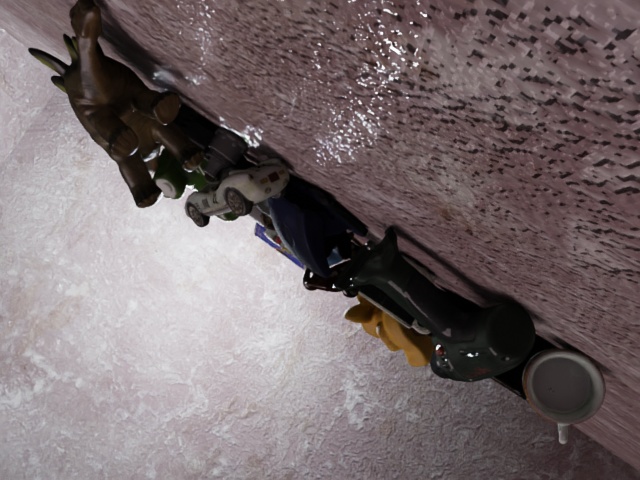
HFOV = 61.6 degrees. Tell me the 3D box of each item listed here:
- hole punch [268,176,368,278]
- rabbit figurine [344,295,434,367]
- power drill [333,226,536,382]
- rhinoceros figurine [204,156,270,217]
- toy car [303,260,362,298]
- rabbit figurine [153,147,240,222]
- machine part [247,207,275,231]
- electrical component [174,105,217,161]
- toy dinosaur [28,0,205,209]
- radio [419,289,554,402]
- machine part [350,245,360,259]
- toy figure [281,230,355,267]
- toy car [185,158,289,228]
[{"bbox_3d":[-0.017,-0.021,0.720,0.115,0.092,0.142,41,178,-35],"label":"hole punch"},{"bbox_3d":[0.120,0.143,0.951,0.162,0.122,0.173,27,164,-17],"label":"rabbit figurine"},{"bbox_3d":[0.117,0.087,0.613,0.207,0.086,0.232,44,160,1],"label":"power drill"},{"bbox_3d":[-0.088,-0.071,0.827,0.190,0.073,0.112,34,176,13],"label":"rhinoceros figurine"},{"bbox_3d":[0.060,0.055,0.824,0.089,0.053,0.202,9,-175,42],"label":"toy car"},{"bbox_3d":[-0.208,-0.104,0.960,0.170,0.121,0.159,56,-178,-39],"label":"rabbit figurine"},{"bbox_3d":[-0.124,-0.082,1.032,0.243,0.079,0.079,32,176,46],"label":"machine part"},{"bbox_3d":[-0.185,-0.156,0.772,0.119,0.048,0.074,34,177,16],"label":"electrical component"},{"bbox_3d":[-0.242,-0.148,0.672,0.198,0.105,0.471,50,163,8],"label":"toy dinosaur"},{"bbox_3d":[0.242,0.153,0.743,0.131,0.073,0.230,37,177,-29],"label":"radio"},{"bbox_3d":[0.067,0.023,1.010,0.138,0.039,0.084,34,-173,-46],"label":"machine part"},{"bbox_3d":[0.002,-0.002,0.900,0.082,0.089,0.180,32,169,-15],"label":"toy figure"},{"bbox_3d":[-0.113,-0.061,0.698,0.202,0.073,0.056,-9,108,53],"label":"toy car"}]
